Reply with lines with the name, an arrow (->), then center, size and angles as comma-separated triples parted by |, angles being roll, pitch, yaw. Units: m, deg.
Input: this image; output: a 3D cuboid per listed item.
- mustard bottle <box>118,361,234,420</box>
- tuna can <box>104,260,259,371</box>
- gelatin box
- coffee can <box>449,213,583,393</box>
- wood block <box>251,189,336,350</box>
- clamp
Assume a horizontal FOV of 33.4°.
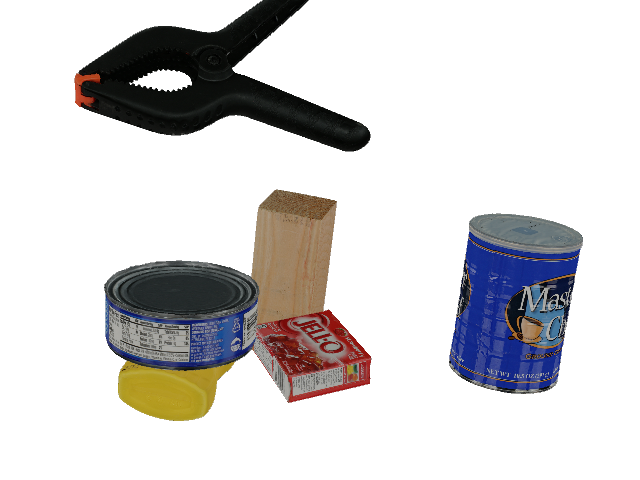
mustard bottle -> -0.140, 0.119, 1.145 | 0.096, 0.058, 0.191 | 9, 24, 8
tuna can -> -0.077, 0.041, 0.597 | 0.086, 0.034, 0.086 | 3, 18, -1
gelatin box -> -0.009, 0.094, 0.888 | 0.073, 0.030, 0.089 | -10, 27, -20
coffee can -> 0.179, 0.056, 0.985 | 0.103, 0.140, 0.103 | 6, 16, -2
wood block -> -0.041, 0.046, 1.457 | 0.090, 0.206, 0.090 | 11, 22, 10
clamp -> -0.072, -0.116, 0.788 | 0.209, 0.165, 0.036 | -16, -29, -20
